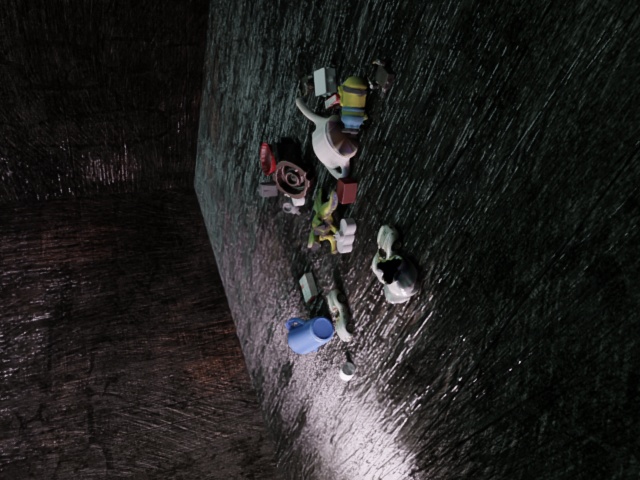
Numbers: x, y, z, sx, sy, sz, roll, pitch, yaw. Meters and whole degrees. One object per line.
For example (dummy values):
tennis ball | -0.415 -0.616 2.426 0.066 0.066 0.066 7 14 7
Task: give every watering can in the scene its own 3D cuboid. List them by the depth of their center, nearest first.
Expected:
watering can | 0.022 -0.373 1.803 0.347 0.105 0.222 63 157 -1

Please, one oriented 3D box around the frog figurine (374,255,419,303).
frog figurine | 0.240 0.126 1.527 0.139 0.124 0.156 30 161 52

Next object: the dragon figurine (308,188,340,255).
dragon figurine | 0.006 -0.099 1.964 0.248 0.122 0.400 -108 23 -44
